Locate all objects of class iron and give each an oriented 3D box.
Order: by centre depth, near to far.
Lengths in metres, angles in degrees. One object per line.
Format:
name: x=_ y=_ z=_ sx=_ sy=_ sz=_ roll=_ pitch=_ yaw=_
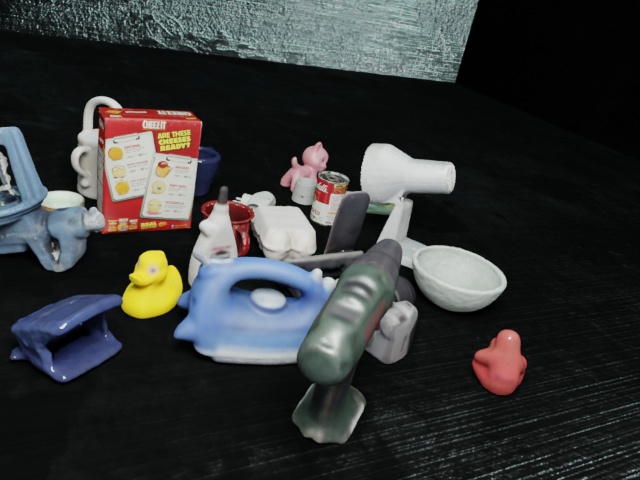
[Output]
iron: x=-0.065 y=0.084 z=0.792 sx=0.259 sy=0.141 sz=0.118 roll=5 pitch=26 yaw=-14

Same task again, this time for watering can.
watering can: x=-0.421 y=-0.188 z=1.131 sx=0.101 sy=0.194 sz=0.173 roll=10 pitch=26 yaw=-5

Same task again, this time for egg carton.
egg carton: x=-0.069 y=-0.012 z=1.070 sx=0.107 sy=0.069 sz=0.150 roll=0 pitch=28 yaw=-23

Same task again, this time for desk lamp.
desk lamp: x=0.171 y=-0.070 z=1.128 sx=0.202 sy=0.213 sz=0.118 roll=22 pitch=28 yaw=21

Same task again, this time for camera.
camera: x=0.100 y=0.098 z=0.884 sx=0.137 sy=0.101 sz=0.142 roll=-15 pitch=36 yaw=-43

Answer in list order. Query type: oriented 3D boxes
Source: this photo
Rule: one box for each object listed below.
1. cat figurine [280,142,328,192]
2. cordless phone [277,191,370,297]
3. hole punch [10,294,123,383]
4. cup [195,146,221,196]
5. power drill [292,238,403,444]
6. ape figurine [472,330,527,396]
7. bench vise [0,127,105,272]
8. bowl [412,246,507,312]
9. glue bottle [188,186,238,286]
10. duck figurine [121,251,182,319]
cat figurine: x=-0.028 y=-0.183 z=1.381 sx=0.067 sy=0.118 sz=0.128 roll=30 pitch=31 yaw=32
cordless phone: x=0.009 y=0.003 z=0.939 sx=0.148 sy=0.185 sz=0.093 roll=-8 pitch=32 yaw=-36
hole punch: x=-0.310 y=0.104 z=0.702 sx=0.100 sy=0.091 sz=0.109 roll=23 pitch=28 yaw=21
cup: x=-0.260 y=-0.149 z=1.237 sx=0.091 sy=0.095 sz=0.118 roll=14 pitch=26 yaw=4
power drill: x=0.033 y=0.123 z=0.678 sx=0.075 sy=0.208 sz=0.230 roll=19 pitch=26 yaw=14
ape figurine: x=0.263 y=0.169 z=0.822 sx=0.077 sy=0.092 sz=0.076 roll=16 pitch=26 yaw=7
bench vise: x=-0.431 y=-0.071 z=0.858 sx=0.208 sy=0.220 sz=0.121 roll=2 pitch=27 yaw=-21
bowl: x=0.238 y=0.079 z=1.015 sx=0.167 sy=0.075 sz=0.167 roll=10 pitch=26 yaw=-5
glue bottle: x=-0.160 y=-0.004 z=0.893 sx=0.078 sy=0.173 sz=0.037 roll=-14 pitch=35 yaw=-42
duck figurine: x=-0.243 y=0.055 z=0.838 sx=0.077 sy=0.086 sz=0.105 roll=20 pitch=27 yaw=17
